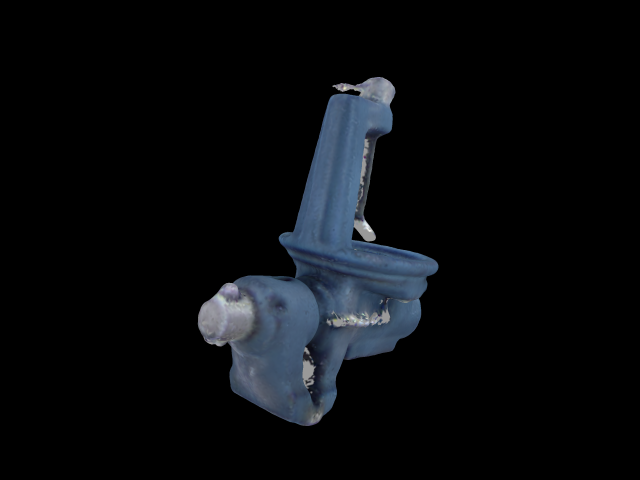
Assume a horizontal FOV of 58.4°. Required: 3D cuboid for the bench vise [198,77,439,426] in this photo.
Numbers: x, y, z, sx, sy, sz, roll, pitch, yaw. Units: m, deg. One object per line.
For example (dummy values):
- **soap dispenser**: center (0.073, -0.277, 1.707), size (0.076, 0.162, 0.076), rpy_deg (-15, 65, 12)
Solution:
- **bench vise**: center (0.015, 0.003, 0.396), size (0.121, 0.220, 0.208), rpy_deg (7, 19, 21)
